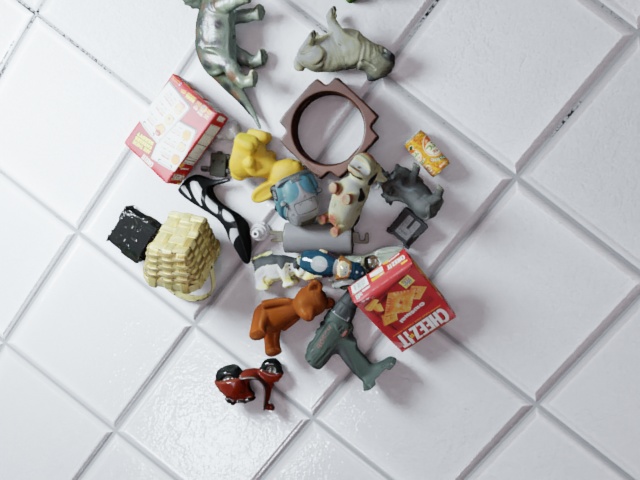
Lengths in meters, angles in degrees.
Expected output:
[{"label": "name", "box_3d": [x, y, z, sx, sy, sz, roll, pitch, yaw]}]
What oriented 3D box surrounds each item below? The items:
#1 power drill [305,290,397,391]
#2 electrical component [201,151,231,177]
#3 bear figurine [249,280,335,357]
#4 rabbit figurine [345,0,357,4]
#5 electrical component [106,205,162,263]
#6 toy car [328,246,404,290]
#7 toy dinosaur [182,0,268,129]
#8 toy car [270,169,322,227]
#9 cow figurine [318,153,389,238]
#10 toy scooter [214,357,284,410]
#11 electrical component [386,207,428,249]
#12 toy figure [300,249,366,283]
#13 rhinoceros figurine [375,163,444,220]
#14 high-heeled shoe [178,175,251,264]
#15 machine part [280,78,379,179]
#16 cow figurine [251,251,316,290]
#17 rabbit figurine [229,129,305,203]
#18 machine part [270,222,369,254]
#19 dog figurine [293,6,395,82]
[{"label": "power drill", "box_3d": [0.090, 0.255, 1.334, 0.207, 0.086, 0.232, 41, 93, -4]}, {"label": "electrical component", "box_3d": [-0.253, -0.191, 1.348, 0.094, 0.021, 0.063, 5, 99, 8]}, {"label": "bear figurine", "box_3d": [-0.065, 0.189, 1.327, 0.196, 0.132, 0.120, -17, 132, 14]}, {"label": "rabbit figurine", "box_3d": [0.112, -0.590, 1.164, 0.159, 0.170, 0.121, 6, 99, 8]}, {"label": "electrical component", "box_3d": [-0.466, -0.009, 1.386, 0.134, 0.058, 0.115, 33, 103, 3]}, {"label": "toy car", "box_3d": [0.115, 0.068, 1.303, 0.202, 0.056, 0.073, -13, 65, 9]}, {"label": "toy dinosaur", "box_3d": [-0.230, -0.468, 1.263, 0.192, 0.131, 0.404, 6, 103, 20]}, {"label": "toy car", "box_3d": [-0.051, -0.082, 1.257, 0.109, 0.161, 0.103, -21, 65, -16]}, {"label": "cow figurine", "box_3d": [0.080, -0.109, 1.220, 0.086, 0.127, 0.194, 39, 131, 25]}, {"label": "toy scooter", "box_3d": [-0.179, 0.385, 1.395, 0.184, 0.075, 0.135, -10, 98, 4]}, {"label": "electrical component", "box_3d": [0.224, -0.044, 1.290, 0.075, 0.048, 0.119, 44, 103, 0]}, {"label": "toy figure", "box_3d": [0.030, 0.064, 1.267, 0.155, 0.058, 0.064, 11, 119, 14]}, {"label": "rhinoceros figurine", "box_3d": [0.201, -0.117, 1.255, 0.190, 0.073, 0.112, 41, 83, 24]}, {"label": "high-heeled shoe", "box_3d": [-0.264, -0.047, 1.343, 0.145, 0.086, 0.248, -14, 92, 13]}, {"label": "machine part", "box_3d": [0.024, -0.260, 1.268, 0.201, 0.087, 0.201, 43, 102, -1]}, {"label": "cow figurine", "box_3d": [-0.086, 0.069, 1.342, 0.167, 0.068, 0.098, -11, 90, 8]}, {"label": "rabbit figurine", "box_3d": [-0.126, -0.168, 1.284, 0.173, 0.122, 0.162, 19, 105, 3]}, {"label": "machine part", "box_3d": [-0.003, -0.004, 1.312, 0.243, 0.079, 0.079, 1, 98, 7]}, {"label": "dog figurine", "box_3d": [0.056, -0.408, 1.230, 0.190, 0.121, 0.172, 42, 113, -7]}]
